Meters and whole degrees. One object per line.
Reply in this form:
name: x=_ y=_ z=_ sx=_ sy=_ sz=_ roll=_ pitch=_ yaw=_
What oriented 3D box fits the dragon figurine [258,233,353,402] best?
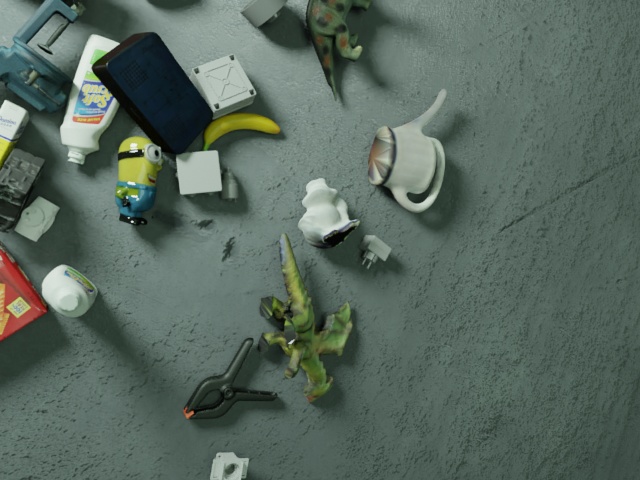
dragon figurine: x=-0.017 y=0.194 z=1.246 sx=0.242 sy=0.122 sz=0.411 roll=6 pitch=89 yaw=-44

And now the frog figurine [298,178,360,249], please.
frog figurine: x=0.004 y=-0.063 z=1.257 sx=0.138 sy=0.120 sz=0.161 roll=-31 pitch=68 yaw=-15

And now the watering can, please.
watering can: x=0.240 y=-0.248 z=1.360 sx=0.224 sy=0.104 sz=0.349 roll=9 pitch=86 yaw=-26
